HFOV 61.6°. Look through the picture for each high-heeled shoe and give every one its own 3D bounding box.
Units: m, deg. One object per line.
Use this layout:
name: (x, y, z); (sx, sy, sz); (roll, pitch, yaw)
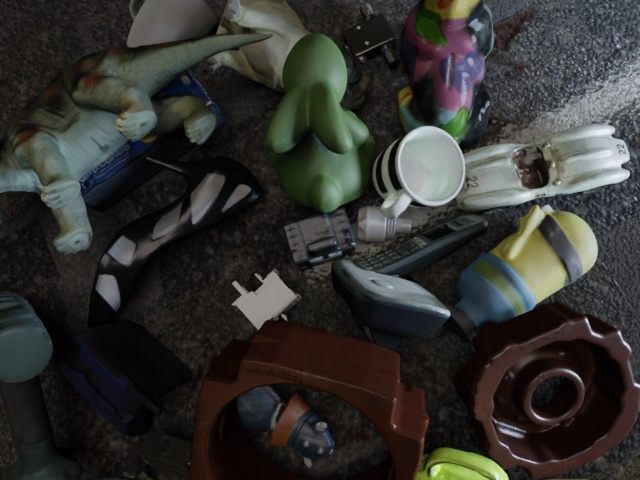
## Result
high-heeled shoe: (-0.171, 0.011, 0.638); (0.145, 0.086, 0.248); (21, 94, -13)

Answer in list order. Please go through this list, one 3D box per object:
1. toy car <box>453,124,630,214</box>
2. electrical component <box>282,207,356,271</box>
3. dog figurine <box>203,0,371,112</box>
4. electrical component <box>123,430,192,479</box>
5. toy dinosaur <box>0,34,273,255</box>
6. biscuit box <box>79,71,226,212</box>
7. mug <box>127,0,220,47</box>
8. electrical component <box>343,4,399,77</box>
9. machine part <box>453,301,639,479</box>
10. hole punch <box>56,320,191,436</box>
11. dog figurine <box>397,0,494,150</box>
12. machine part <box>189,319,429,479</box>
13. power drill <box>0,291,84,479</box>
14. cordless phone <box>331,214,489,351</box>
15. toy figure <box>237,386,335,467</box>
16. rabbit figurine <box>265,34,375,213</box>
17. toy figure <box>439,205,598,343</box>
toy car: (0.248, -0.080, 0.611); (0.202, 0.056, 0.073); (-12, 78, 4)
electrical component: (-0.001, -0.002, 0.589); (0.075, 0.119, 0.048); (-18, 78, 4)
dog figurine: (-0.030, -0.240, 0.665); (0.190, 0.121, 0.172); (19, 57, -18)
electrical component: (-0.160, 0.244, 0.584); (0.102, 0.078, 0.045); (15, 57, 3)
toy dinosaur: (-0.254, -0.132, 0.581); (0.405, 0.131, 0.192); (-40, 70, -11)
biscuit box: (-0.219, -0.119, 0.661); (0.203, 0.062, 0.059); (-36, 76, -2)
mug: (-0.201, -0.276, 0.683); (0.109, 0.081, 0.107); (39, 94, 7)
electrical component: (0.060, -0.253, 0.681); (0.063, 0.021, 0.094); (-23, 78, 1)
machine part: (0.225, 0.149, 0.537); (0.179, 0.056, 0.179); (-1, 106, -5)
hole punch: (-0.223, 0.155, 0.585); (0.142, 0.115, 0.092); (41, 93, 12)
dog figurine: (0.136, -0.210, 0.567); (0.109, 0.219, 0.191); (3, 78, 9)
machine part: (-0.012, 0.187, 0.504); (0.202, 0.087, 0.200); (13, 110, 8)
power drill: (-0.323, 0.157, 0.581); (0.086, 0.232, 0.207); (-7, 91, -36)
cordless phone: (0.111, 0.033, 0.559); (0.184, 0.147, 0.088); (-29, 105, -3)
toy figure: (-0.053, 0.188, 0.587); (0.154, 0.064, 0.058); (24, 44, 5)
rabbit figurine: (-0.010, -0.125, 0.569); (0.121, 0.159, 0.170); (-1, 117, 11)
toy figure: (0.212, 0.040, 0.579); (0.180, 0.082, 0.089); (-42, 80, -6)
